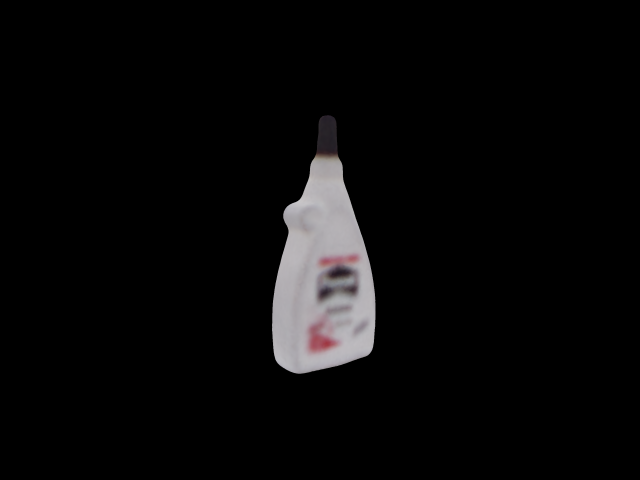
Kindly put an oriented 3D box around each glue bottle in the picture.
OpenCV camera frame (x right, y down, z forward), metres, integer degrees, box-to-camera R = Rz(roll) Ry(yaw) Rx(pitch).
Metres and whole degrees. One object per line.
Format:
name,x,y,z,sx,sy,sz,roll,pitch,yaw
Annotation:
glue bottle,0.004,0.001,0.400,0.078,0.173,0.037,-7,11,-39
